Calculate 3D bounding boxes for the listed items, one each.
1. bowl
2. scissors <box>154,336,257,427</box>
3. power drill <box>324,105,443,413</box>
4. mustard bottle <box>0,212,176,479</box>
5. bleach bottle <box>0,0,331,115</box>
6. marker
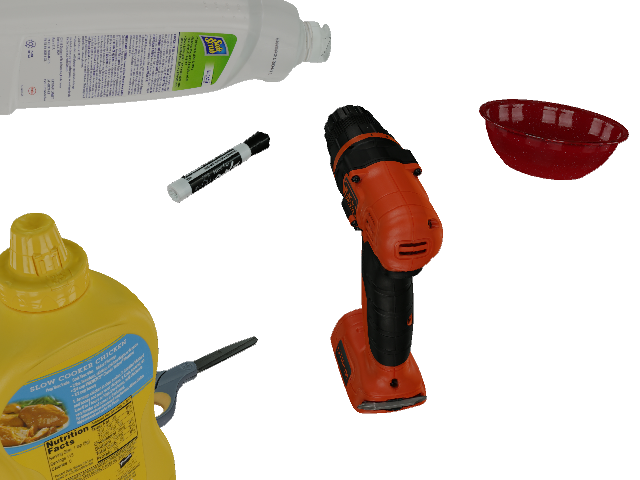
[{"bbox_3d":[0.249,-0.107,1.165,0.162,0.055,0.162,6,23,-3],"label":"bowl"},{"bbox_3d":[-0.130,0.141,1.048,0.201,0.016,0.096,-12,32,-29],"label":"scissors"},{"bbox_3d":[0.037,0.014,0.765,0.057,0.188,0.184,-7,33,-8],"label":"power drill"},{"bbox_3d":[-0.121,0.071,0.505,0.096,0.192,0.058,-25,42,-31],"label":"mustard bottle"},{"bbox_3d":[-0.117,-0.143,0.794,0.250,0.068,0.103,-2,-34,-16],"label":"bleach bottle"},{"bbox_3d":[-0.095,-0.072,1.023,0.120,0.020,0.020,-35,20,-31],"label":"marker"}]
